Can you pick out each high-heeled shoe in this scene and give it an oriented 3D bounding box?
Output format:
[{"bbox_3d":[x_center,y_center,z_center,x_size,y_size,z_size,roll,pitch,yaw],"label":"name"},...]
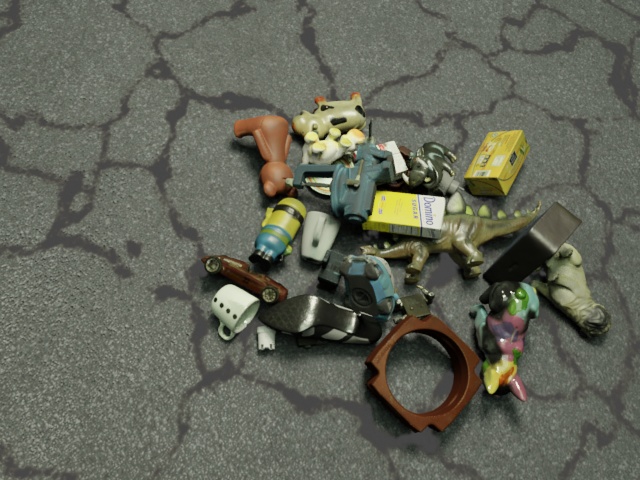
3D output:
[{"bbox_3d":[0.005,0.181,1.139,0.249,0.145,0.086,0,62,14],"label":"high-heeled shoe"}]

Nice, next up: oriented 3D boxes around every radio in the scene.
[{"bbox_3d":[0.463,0.020,1.184,0.131,0.229,0.073,-39,76,-25],"label":"radio"}]

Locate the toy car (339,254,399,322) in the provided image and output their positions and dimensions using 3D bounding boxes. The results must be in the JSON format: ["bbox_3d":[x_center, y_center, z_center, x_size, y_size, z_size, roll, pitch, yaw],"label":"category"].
[{"bbox_3d":[0.110,0.090,1.163,0.109,0.161,0.103,0,28,35],"label":"toy car"}]

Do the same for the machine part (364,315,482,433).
[{"bbox_3d":[0.208,0.270,1.099,0.201,0.087,0.201,43,76,5],"label":"machine part"}]

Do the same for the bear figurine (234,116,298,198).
[{"bbox_3d":[-0.123,-0.194,1.293,0.120,0.132,0.195,-8,96,-46],"label":"bear figurine"}]

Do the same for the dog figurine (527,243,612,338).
[{"bbox_3d":[0.593,0.111,1.238,0.190,0.121,0.172,38,69,-4],"label":"dog figurine"}]

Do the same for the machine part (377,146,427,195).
[{"bbox_3d":[0.179,-0.151,1.324,0.179,0.056,0.179,3,65,-6],"label":"machine part"}]

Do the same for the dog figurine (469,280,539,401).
[{"bbox_3d":[0.388,0.217,1.116,0.108,0.191,0.219,14,49,-7],"label":"dog figurine"}]

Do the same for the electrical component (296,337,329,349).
[{"bbox_3d":[-0.030,0.201,1.153,0.094,0.021,0.063,0,66,-13],"label":"electrical component"}]

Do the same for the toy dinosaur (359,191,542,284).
[{"bbox_3d":[0.317,-0.013,1.249,0.472,0.105,0.198,-5,65,-10],"label":"toy dinosaur"}]

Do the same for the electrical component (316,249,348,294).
[{"bbox_3d":[0.028,0.061,1.173,0.048,0.119,0.075,21,62,4],"label":"electrical component"}]

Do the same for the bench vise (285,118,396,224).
[{"bbox_3d":[0.042,-0.143,1.202,0.241,0.128,0.223,5,76,17],"label":"bench vise"}]

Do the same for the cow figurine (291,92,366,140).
[{"bbox_3d":[0.023,-0.298,1.363,0.195,0.085,0.127,-10,61,-12],"label":"cow figurine"}]

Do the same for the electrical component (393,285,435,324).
[{"bbox_3d":[0.205,0.142,1.189,0.102,0.045,0.078,-6,44,-7],"label":"electrical component"}]

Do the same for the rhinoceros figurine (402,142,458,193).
[{"bbox_3d":[0.255,-0.175,1.253,0.112,0.073,0.190,45,39,-7],"label":"rhinoceros figurine"}]

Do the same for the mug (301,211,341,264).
[{"bbox_3d":[-0.002,-0.004,1.212,0.081,0.109,0.107,16,78,-3],"label":"mug"}]

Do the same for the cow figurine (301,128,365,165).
[{"bbox_3d":[0.032,-0.215,1.301,0.167,0.098,0.068,-16,56,-31],"label":"cow figurine"}]

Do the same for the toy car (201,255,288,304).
[{"bbox_3d":[-0.159,0.078,1.156,0.202,0.089,0.053,28,96,7],"label":"toy car"}]

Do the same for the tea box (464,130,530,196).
[{"bbox_3d":[0.443,-0.192,1.343,0.098,0.068,0.169,8,54,47],"label":"tea box"}]

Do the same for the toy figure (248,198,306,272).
[{"bbox_3d":[-0.090,-0.016,1.204,0.082,0.089,0.180,51,47,-27],"label":"toy figure"}]
